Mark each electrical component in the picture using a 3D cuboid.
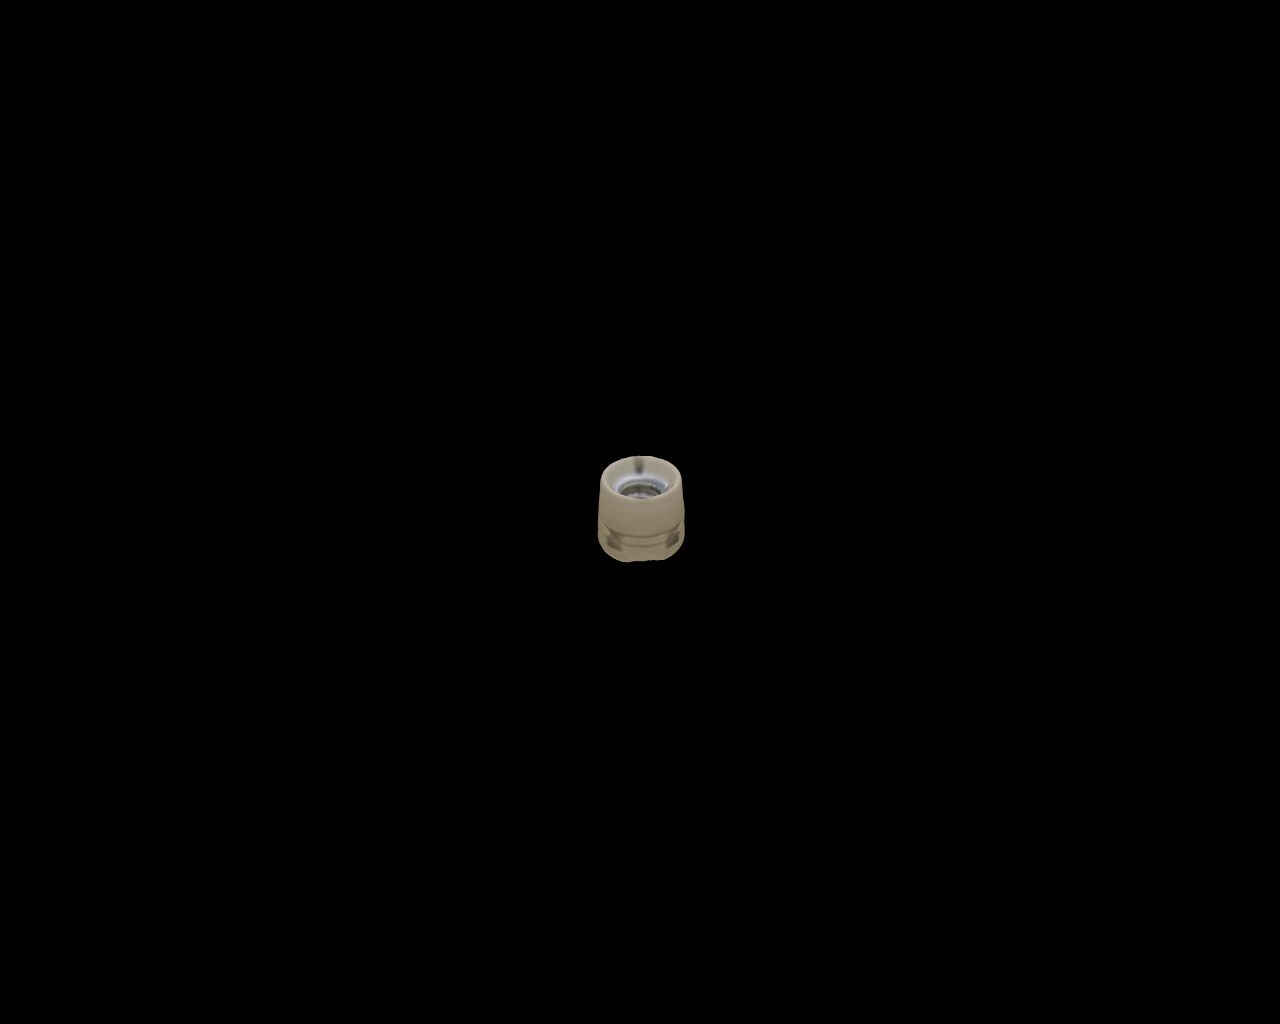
[{"bbox_3d":[0.001,-0.003,0.650,0.055,0.047,0.055,0,36,0],"label":"electrical component"}]
